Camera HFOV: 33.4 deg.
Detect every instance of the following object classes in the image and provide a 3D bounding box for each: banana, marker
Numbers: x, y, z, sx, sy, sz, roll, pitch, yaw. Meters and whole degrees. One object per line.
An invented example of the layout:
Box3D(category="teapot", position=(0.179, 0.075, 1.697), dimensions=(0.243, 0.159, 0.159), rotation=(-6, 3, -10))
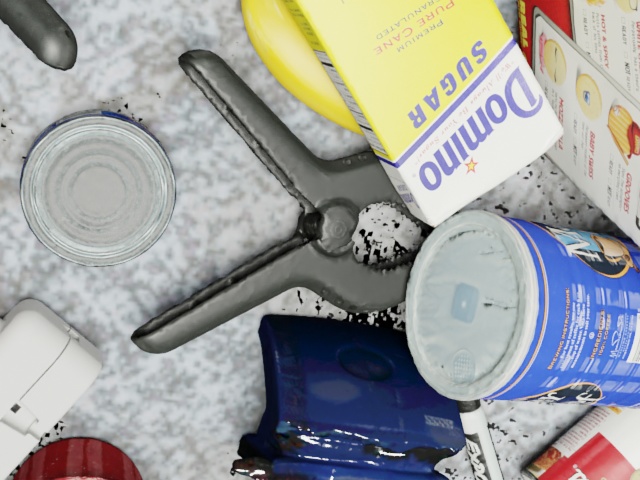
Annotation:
Box3D(category="banana", position=(0.027, -0.095, 0.612), dimensions=(0.197, 0.037, 0.069), rotation=(33, 92, -16))
Box3D(category="marker", position=(0.103, 0.136, 0.680), dimensions=(0.020, 0.020, 0.121), rotation=(-19, 103, -9))

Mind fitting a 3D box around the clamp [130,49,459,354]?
Box3D(category="clamp", position=(-0.004, 0.001, 0.607), dimensions=(0.209, 0.036, 0.164), rotation=(16, 92, -25))

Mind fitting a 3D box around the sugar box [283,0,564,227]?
Box3D(category="sugar box", position=(0.049, -0.104, 0.568), dimensions=(0.093, 0.048, 0.176), rotation=(-35, 105, -3))

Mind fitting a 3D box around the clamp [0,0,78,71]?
Box3D(category="clamp", position=(-0.183, -0.148, 0.534), dimensions=(0.120, 0.039, 0.171), rotation=(-5, 103, 19))

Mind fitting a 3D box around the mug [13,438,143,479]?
Box3D(category="mug", position=(-0.126, 0.167, 0.603), dimensions=(0.117, 0.081, 0.093), rotation=(28, 93, -16))

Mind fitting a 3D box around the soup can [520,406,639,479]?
Box3D(category="soup can", position=(0.188, 0.141, 0.676), dimensions=(0.102, 0.068, 0.068), rotation=(-39, 106, -4))

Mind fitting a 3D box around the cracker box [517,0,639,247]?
Box3D(category="cracker box", position=(0.174, -0.085, 0.534), dimensions=(0.072, 0.214, 0.164), rotation=(-17, 125, -10))

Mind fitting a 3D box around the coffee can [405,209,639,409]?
Box3D(category="coffee can", position=(0.134, 0.043, 0.608), dimensions=(0.140, 0.103, 0.103), rotation=(8, 99, -32))

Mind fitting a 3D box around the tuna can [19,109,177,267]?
Box3D(category="tuna can", position=(-0.123, -0.029, 0.592), dimensions=(0.086, 0.034, 0.086), rotation=(-2, 101, -12))
